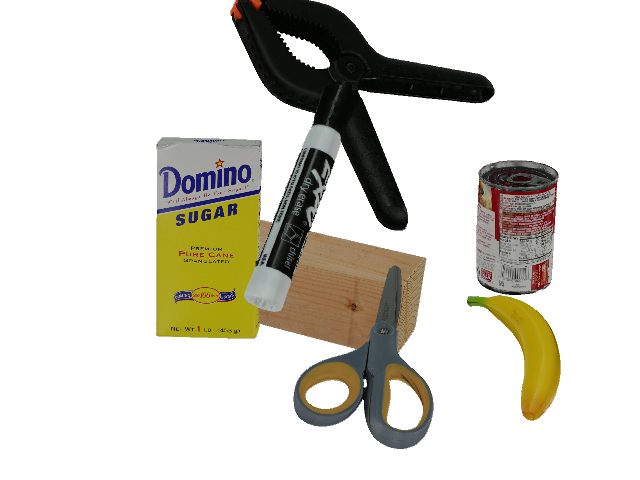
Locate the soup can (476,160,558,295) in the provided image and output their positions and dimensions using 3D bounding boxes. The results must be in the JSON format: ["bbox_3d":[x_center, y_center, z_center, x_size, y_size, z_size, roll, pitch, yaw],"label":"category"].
[{"bbox_3d":[0.172,-0.011,0.937,0.068,0.102,0.068,-2,24,1],"label":"soup can"}]

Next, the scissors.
[{"bbox_3d":[0.024,0.070,0.721,0.096,0.016,0.202,0,30,-7],"label":"scissors"}]

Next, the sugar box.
[{"bbox_3d":[-0.100,-0.002,0.956,0.093,0.176,0.048,1,13,-1],"label":"sugar box"}]

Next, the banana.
[{"bbox_3d":[0.219,0.116,1.140,0.069,0.037,0.198,-24,34,4],"label":"banana"}]

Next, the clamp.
[{"bbox_3d":[0.017,-0.111,0.800,0.210,0.164,0.036,31,-32,-5],"label":"clamp"}]

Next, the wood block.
[{"bbox_3d":[0.001,0.050,1.176,0.206,0.091,0.090,13,23,17],"label":"wood block"}]

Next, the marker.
[{"bbox_3d":[-0.007,-0.024,0.511,0.020,0.121,0.020,18,-19,6],"label":"marker"}]
